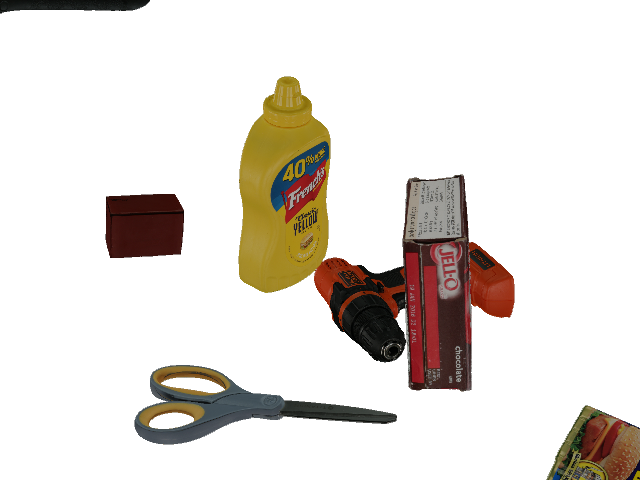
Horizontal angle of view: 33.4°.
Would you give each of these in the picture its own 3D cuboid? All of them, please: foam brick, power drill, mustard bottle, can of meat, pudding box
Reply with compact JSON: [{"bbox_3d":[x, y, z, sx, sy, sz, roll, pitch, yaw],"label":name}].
[{"bbox_3d":[-0.189,-0.016,1.140,0.078,0.051,0.053,-3,24,-16],"label":"foam brick"},{"bbox_3d":[0.103,0.060,1.112,0.187,0.057,0.184,-8,27,-17],"label":"power drill"},{"bbox_3d":[-0.030,-0.053,0.931,0.058,0.192,0.096,27,42,31],"label":"mustard bottle"},{"bbox_3d":[0.216,0.177,0.784,0.084,0.057,0.101,22,39,23],"label":"can of meat"},{"bbox_3d":[0.067,0.021,0.612,0.039,0.090,0.113,-2,21,5],"label":"pudding box"}]

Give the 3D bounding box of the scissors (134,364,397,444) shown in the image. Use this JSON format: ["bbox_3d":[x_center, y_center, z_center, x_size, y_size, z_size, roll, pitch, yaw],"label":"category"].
[{"bbox_3d":[-0.053,0.134,0.801,0.202,0.016,0.096,11,32,28],"label":"scissors"}]

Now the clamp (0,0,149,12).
[{"bbox_3d":[-0.187,-0.148,0.597,0.171,0.039,0.120,-7,24,-17],"label":"clamp"}]
